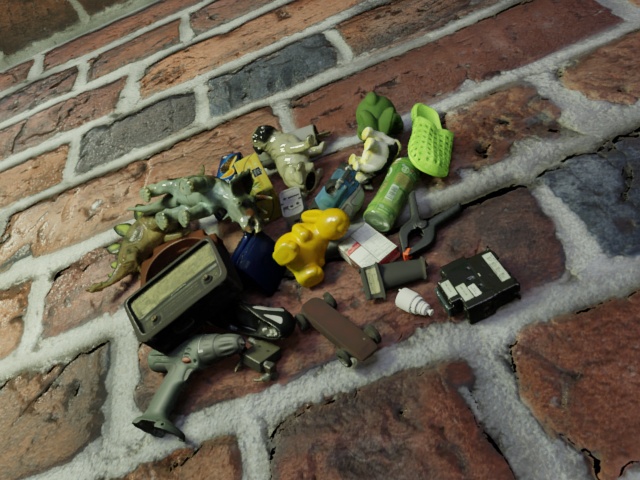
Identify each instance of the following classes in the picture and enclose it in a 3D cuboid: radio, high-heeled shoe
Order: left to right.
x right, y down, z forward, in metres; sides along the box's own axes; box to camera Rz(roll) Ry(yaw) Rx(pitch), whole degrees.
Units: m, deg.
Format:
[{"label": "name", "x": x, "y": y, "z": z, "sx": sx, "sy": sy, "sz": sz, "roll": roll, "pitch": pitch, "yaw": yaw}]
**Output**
[{"label": "radio", "x": -0.274, "y": 0.113, "z": 1.086, "sx": 0.229, "sy": 0.073, "sz": 0.131, "roll": -39, "pitch": 50, "yaw": 1}, {"label": "high-heeled shoe", "x": -0.171, "y": 0.163, "z": 1.077, "sx": 0.249, "sy": 0.086, "sz": 0.145, "roll": -2, "pitch": 14, "yaw": 3}]

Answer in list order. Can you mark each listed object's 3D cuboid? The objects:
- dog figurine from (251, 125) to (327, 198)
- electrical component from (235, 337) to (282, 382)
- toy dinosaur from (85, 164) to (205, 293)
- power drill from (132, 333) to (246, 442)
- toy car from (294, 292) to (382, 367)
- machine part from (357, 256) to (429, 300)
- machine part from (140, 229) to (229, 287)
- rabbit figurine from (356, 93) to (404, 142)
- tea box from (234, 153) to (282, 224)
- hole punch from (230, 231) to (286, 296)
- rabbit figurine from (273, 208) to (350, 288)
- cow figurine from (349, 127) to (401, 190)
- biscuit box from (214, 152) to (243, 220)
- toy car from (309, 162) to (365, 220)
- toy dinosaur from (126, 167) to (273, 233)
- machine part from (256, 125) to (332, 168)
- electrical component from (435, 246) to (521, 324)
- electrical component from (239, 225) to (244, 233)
[{"label": "dog figurine", "x": -0.097, "y": -0.200, "z": 1.366, "sx": 0.191, "sy": 0.121, "sz": 0.172, "roll": 12, "pitch": 80, "yaw": 27}, {"label": "electrical component", "x": -0.121, "y": 0.236, "z": 1.057, "sx": 0.102, "sy": 0.045, "sz": 0.078, "roll": 16, "pitch": 30, "yaw": 31}, {"label": "toy dinosaur", "x": -0.426, "y": -0.036, "z": 1.395, "sx": 0.199, "sy": 0.104, "sz": 0.471, "roll": 19, "pitch": 55, "yaw": 39}, {"label": "power drill", "x": -0.264, "y": 0.275, "z": 1.042, "sx": 0.232, "sy": 0.085, "sz": 0.207, "roll": -7, "pitch": 54, "yaw": 32}, {"label": "toy car", "x": 0.034, "y": 0.173, "z": 1.035, "sx": 0.089, "sy": 0.053, "sz": 0.202, "roll": -34, "pitch": 41, "yaw": -23}, {"label": "machine part", "x": 0.149, "y": 0.072, "z": 1.071, "sx": 0.139, "sy": 0.039, "sz": 0.084, "roll": -17, "pitch": 71, "yaw": 3}, {"label": "machine part", "x": -0.306, "y": 0.086, "z": 1.242, "sx": 0.201, "sy": 0.087, "sz": 0.201, "roll": -21, "pitch": 46, "yaw": 4}, {"label": "rabbit figurine", "x": 0.154, "y": -0.270, "z": 1.327, "sx": 0.121, "sy": 0.159, "sz": 0.170, "roll": -8, "pitch": 63, "yaw": 5}, {"label": "tea box", "x": -0.153, "y": -0.131, "z": 1.359, "sx": 0.068, "sy": 0.098, "sz": 0.170, "roll": -27, "pitch": 43, "yaw": 0}, {"label": "hole punch", "x": -0.135, "y": 0.051, "z": 1.182, "sx": 0.092, "sy": 0.115, "sz": 0.142, "roll": 14, "pitch": 57, "yaw": 24}, {"label": "rabbit figurine", "x": -0.002, "y": -0.004, "z": 1.160, "sx": 0.173, "sy": 0.122, "sz": 0.162, "roll": -42, "pitch": 13, "yaw": 19}, {"label": "cow figurine", "x": 0.120, "y": -0.176, "z": 1.271, "sx": 0.098, "sy": 0.167, "sz": 0.068, "roll": 12, "pitch": 40, "yaw": -19}, {"label": "biscuit box", "x": -0.243, "y": -0.145, "z": 1.437, "sx": 0.063, "sy": 0.059, "sz": 0.203, "roll": -10, "pitch": 48, "yaw": 16}, {"label": "toy car", "x": 0.050, "y": -0.097, "z": 1.228, "sx": 0.103, "sy": 0.161, "sz": 0.109, "roll": 37, "pitch": 54, "yaw": -5}, {"label": "toy dinosaur", "x": -0.283, "y": -0.101, "z": 1.255, "sx": 0.405, "sy": 0.131, "sz": 0.192, "roll": 9, "pitch": 18, "yaw": 43}, {"label": "machine part", "x": -0.084, "y": -0.251, "z": 1.450, "sx": 0.243, "sy": 0.079, "sz": 0.079, "roll": -16, "pitch": 46, "yaw": 12}, {"label": "electrical component", "x": 0.285, "y": 0.086, "z": 0.997, "sx": 0.134, "sy": 0.058, "sz": 0.115, "roll": -25, "pitch": 43, "yaw": 2}, {"label": "electrical component", "x": -0.190, "y": -0.066, "z": 1.344, "sx": 0.021, "sy": 0.063, "sz": 0.094, "roll": 1, "pitch": 50, "yaw": -26}]
